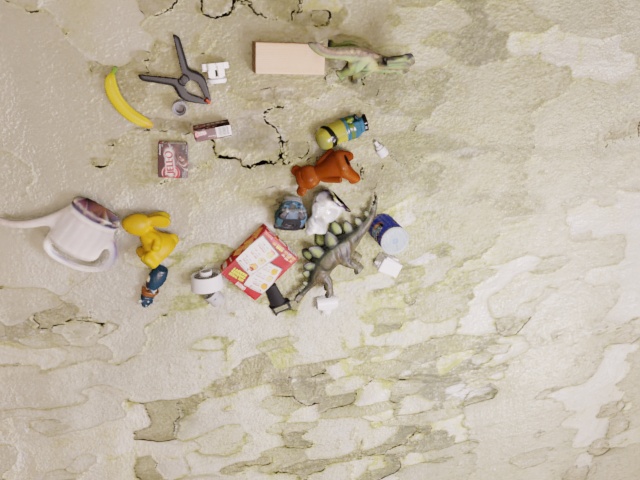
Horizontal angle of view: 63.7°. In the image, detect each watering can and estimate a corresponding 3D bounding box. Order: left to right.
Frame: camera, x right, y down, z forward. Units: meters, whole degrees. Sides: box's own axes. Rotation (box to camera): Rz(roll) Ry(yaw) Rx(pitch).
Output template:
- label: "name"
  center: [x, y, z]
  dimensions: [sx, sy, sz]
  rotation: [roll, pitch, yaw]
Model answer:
- label: "watering can"
  center: [-0.759, -0.038, 1.549]
  dimensions: [0.344, 0.105, 0.223]
  rotation: [34, 98, -24]

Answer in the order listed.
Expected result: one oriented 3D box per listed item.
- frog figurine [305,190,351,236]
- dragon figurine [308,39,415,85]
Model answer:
- label: "frog figurine"
  center: [0.005, -0.087, 1.729]
  dimensions: [0.158, 0.137, 0.124]
  rotation: [-41, 76, 11]
- label: "dragon figurine"
  center: [0.155, -0.534, 1.504]
  dimensions: [0.242, 0.413, 0.121]
  rotation: [2, 99, 26]
